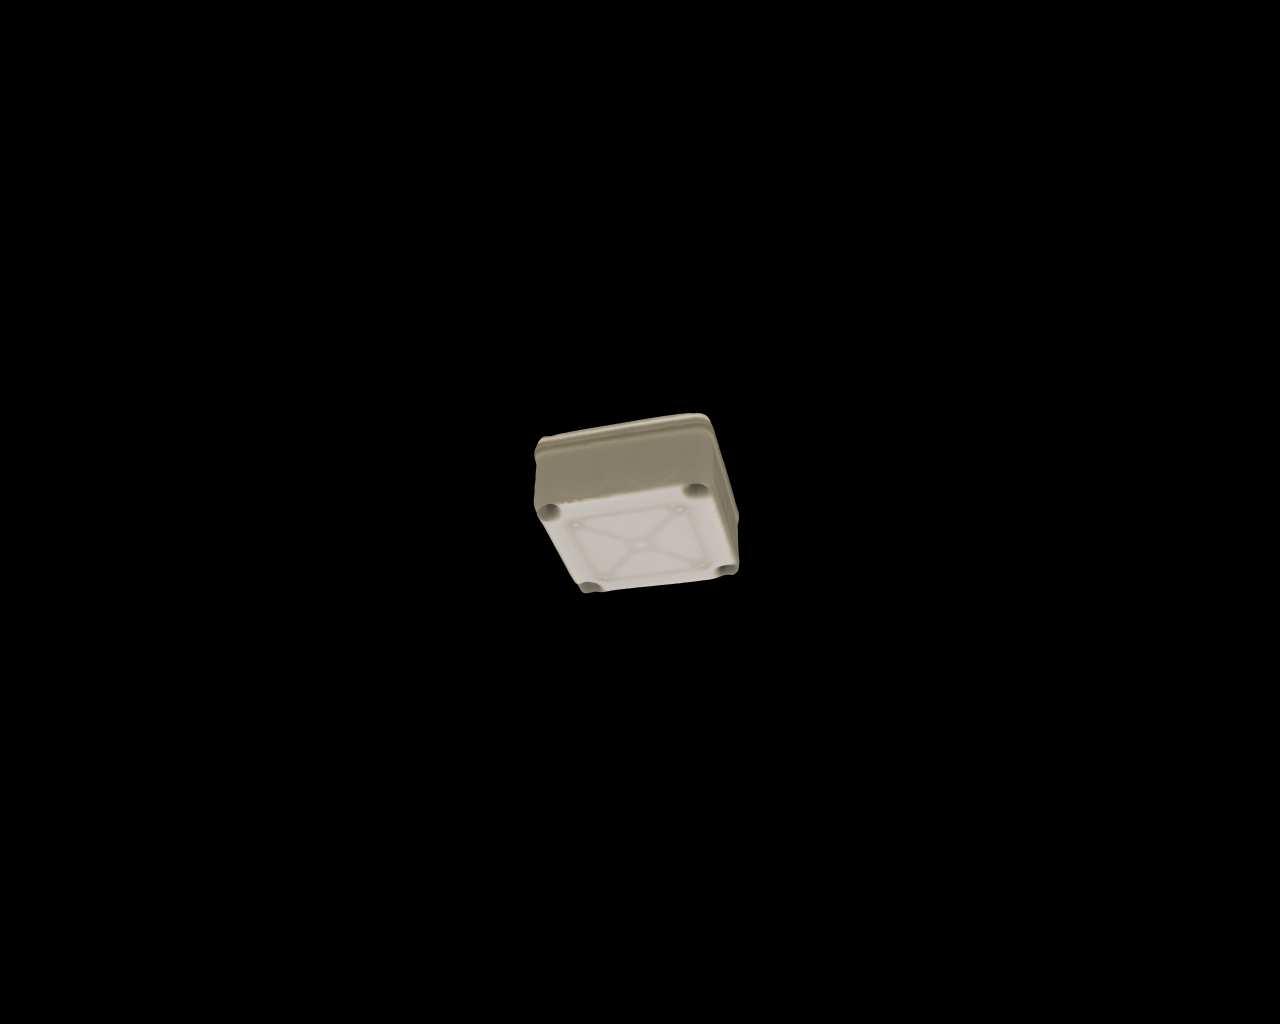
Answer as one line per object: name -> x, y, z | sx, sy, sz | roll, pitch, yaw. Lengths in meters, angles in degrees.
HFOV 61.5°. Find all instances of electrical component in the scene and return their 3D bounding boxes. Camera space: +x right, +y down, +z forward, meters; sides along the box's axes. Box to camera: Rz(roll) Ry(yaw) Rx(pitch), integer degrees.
electrical component -> 0.001, -0.003, 0.650 | 0.109, 0.056, 0.108 | -8, -35, 11
